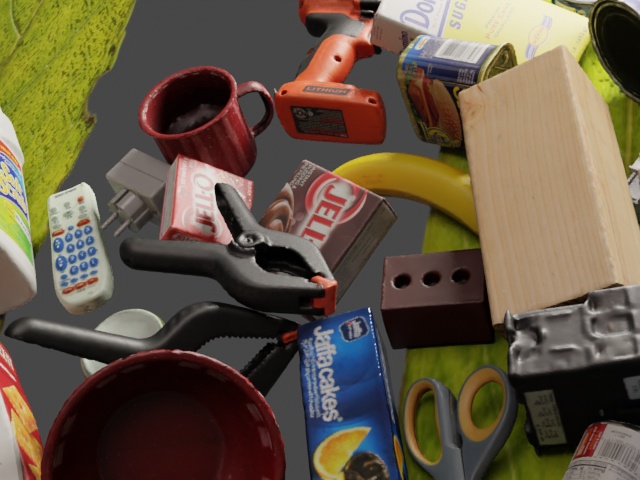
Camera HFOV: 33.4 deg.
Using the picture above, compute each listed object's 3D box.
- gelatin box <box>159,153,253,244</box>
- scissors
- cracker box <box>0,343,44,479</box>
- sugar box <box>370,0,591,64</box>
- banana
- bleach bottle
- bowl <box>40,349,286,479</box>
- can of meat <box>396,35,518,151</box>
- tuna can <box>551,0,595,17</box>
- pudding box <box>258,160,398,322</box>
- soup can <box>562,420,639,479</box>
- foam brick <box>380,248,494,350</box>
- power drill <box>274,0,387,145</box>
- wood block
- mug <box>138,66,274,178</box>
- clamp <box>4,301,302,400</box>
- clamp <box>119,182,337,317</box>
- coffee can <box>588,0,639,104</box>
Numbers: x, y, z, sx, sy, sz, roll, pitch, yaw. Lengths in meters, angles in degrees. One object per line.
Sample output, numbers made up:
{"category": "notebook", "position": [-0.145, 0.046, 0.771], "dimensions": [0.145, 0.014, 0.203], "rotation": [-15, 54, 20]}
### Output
{"category": "gelatin box", "position": [-0.095, -0.024, 0.906], "dimensions": [0.030, 0.073, 0.089], "rotation": [-50, 29, 40]}
{"category": "scissors", "position": [0.104, 0.162, 0.684], "dimensions": [0.096, 0.016, 0.202], "rotation": [-38, 42, 20]}
{"category": "cracker box", "position": [-0.295, 0.178, 0.806], "dimensions": [0.164, 0.072, 0.214], "rotation": [-30, 45, -7]}
{"category": "sugar box", "position": [0.142, -0.182, 0.934], "dimensions": [0.176, 0.048, 0.093], "rotation": [26, 60, 10]}
{"category": "banana", "position": [0.079, -0.036, 0.878], "dimensions": [0.198, 0.037, 0.069], "rotation": [9, 83, 31]}
{"category": "bleach bottle", "position": [-0.313, -0.051, 0.993], "dimensions": [0.068, 0.102, 0.251], "rotation": [-22, 47, 4]}
{"category": "bowl", "position": [-0.107, 0.152, 0.729], "dimensions": [0.162, 0.162, 0.055], "rotation": [-33, 7, -9]}
{"category": "can of meat", "position": [0.119, -0.120, 0.889], "dimensions": [0.084, 0.102, 0.057], "rotation": [17, 56, 35]}
{"category": "tuna can", "position": [0.255, -0.231, 0.980], "dimensions": [0.086, 0.033, 0.086], "rotation": [-11, 47, 12]}
{"category": "pudding box", "position": [-0.006, 0.001, 0.856], "dimensions": [0.090, 0.039, 0.113], "rotation": [28, 81, 38]}
{"category": "soup can", "position": [0.170, 0.167, 0.636], "dimensions": [0.069, 0.068, 0.102], "rotation": [16, 57, 32]}
{"category": "foam brick", "position": [0.087, 0.044, 0.789], "dimensions": [0.078, 0.051, 0.053], "rotation": [-6, 48, 16]}
{"category": "power drill", "position": [0.048, -0.172, 0.995], "dimensions": [0.185, 0.057, 0.187], "rotation": [5, 50, 22]}
{"category": "wood block", "position": [0.168, -0.022, 0.761], "dimensions": [0.091, 0.090, 0.206], "rotation": [-24, 50, 27]}
{"category": "mug", "position": [-0.096, -0.102, 0.969], "dimensions": [0.117, 0.081, 0.093], "rotation": [-28, 46, -5]}
{"category": "clamp", "position": [-0.113, 0.095, 0.776], "dimensions": [0.209, 0.164, 0.036], "rotation": [-28, 12, -14]}
{"category": "clamp", "position": [-0.065, 0.016, 0.806], "dimensions": [0.120, 0.039, 0.172], "rotation": [-34, 45, -30]}
{"category": "coffee can", "position": [0.308, -0.187, 0.873], "dimensions": [0.140, 0.103, 0.103], "rotation": [-33, 47, -9]}
